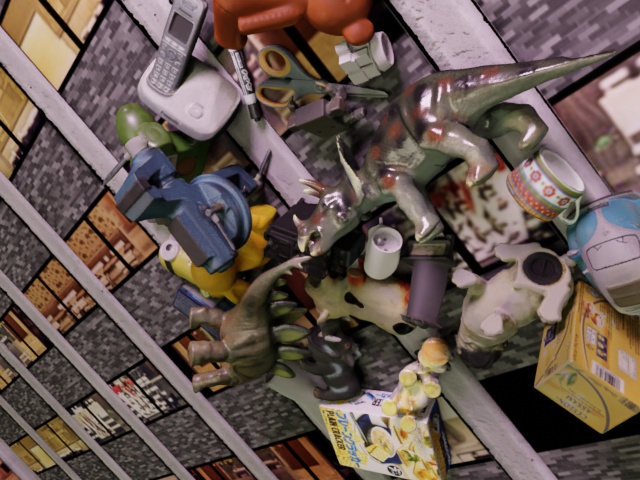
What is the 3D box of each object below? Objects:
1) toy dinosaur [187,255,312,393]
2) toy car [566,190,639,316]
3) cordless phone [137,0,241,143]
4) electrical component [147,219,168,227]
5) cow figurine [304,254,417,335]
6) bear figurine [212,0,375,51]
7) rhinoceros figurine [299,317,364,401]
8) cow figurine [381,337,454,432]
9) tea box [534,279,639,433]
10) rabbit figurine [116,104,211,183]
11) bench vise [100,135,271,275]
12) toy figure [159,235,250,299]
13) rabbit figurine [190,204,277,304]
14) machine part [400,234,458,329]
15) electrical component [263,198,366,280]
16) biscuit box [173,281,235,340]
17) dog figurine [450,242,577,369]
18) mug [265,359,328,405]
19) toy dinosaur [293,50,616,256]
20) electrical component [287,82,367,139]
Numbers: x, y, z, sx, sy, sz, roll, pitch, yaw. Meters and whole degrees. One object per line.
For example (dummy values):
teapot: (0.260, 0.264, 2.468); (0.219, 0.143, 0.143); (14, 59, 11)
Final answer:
toy dinosaur: (-0.115, 0.155, 0.878); (0.199, 0.105, 0.471); (-2, 149, -13)
toy car: (0.360, 0.033, 0.632); (0.109, 0.103, 0.161); (-24, 103, 39)
cordless phone: (-0.172, -0.249, 0.775); (0.147, 0.089, 0.184); (36, 126, 6)
electrical component: (-0.294, -0.055, 1.007); (0.094, 0.021, 0.063); (0, 120, 29)
cow figurine: (0.067, 0.094, 0.857); (0.195, 0.085, 0.127); (19, 123, 16)
bear figurine: (-0.028, -0.293, 0.658); (0.196, 0.132, 0.120); (7, 90, -8)
rhinoceros figurine: (0.025, 0.211, 0.958); (0.112, 0.073, 0.190); (2, 122, 28)
cow figurine: (0.171, 0.223, 0.882); (0.068, 0.098, 0.167); (33, 112, 16)
tea box: (0.336, 0.138, 0.669); (0.098, 0.169, 0.068); (36, 129, 7)
rabbit figurine: (-0.269, -0.155, 0.892); (0.170, 0.121, 0.159); (41, 141, 26)
bench vise: (-0.171, -0.067, 0.786); (0.224, 0.240, 0.129); (44, 126, 6)
toy figure: (-0.219, 0.052, 0.995); (0.180, 0.082, 0.089); (28, 128, 8)
rabbit figurine: (-0.153, 0.031, 0.883); (0.122, 0.173, 0.162); (14, 121, 17)
machine part: (0.149, 0.057, 0.760); (0.084, 0.139, 0.039); (-2, 154, 28)
electrical component: (-0.002, -0.002, 0.810); (0.134, 0.115, 0.058); (18, 130, 20)
biscuit box: (-0.189, 0.155, 1.057); (0.203, 0.059, 0.062); (35, 130, 6)
dog figurine: (0.268, 0.098, 0.752); (0.172, 0.121, 0.190); (-15, 148, 6)
mug: (-0.046, 0.277, 1.041); (0.107, 0.081, 0.109); (34, 126, -4)
toy dinosaur: (0.129, -0.122, 0.662); (0.192, 0.131, 0.404); (50, 121, 12)
electrical component: (0.002, -0.175, 0.730); (0.102, 0.078, 0.045); (-14, 74, 46)
